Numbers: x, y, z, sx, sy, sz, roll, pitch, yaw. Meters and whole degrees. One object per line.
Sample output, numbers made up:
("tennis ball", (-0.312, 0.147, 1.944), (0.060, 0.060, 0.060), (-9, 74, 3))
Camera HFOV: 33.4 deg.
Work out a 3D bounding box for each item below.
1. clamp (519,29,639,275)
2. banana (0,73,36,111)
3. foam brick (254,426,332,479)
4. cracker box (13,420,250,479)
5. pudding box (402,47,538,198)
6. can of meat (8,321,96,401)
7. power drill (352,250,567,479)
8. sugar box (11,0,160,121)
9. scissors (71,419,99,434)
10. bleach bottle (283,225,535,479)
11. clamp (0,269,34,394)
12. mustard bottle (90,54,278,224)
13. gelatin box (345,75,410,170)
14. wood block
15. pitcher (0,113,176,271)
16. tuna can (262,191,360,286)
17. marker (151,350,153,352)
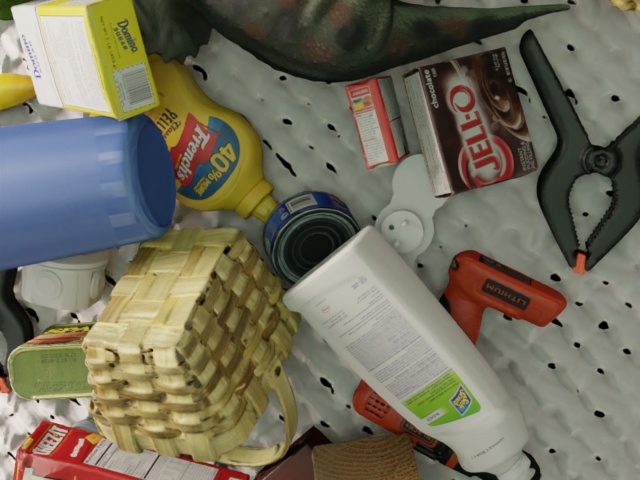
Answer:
("clamp", (0.251, -0.074, 0.919), (0.164, 0.036, 0.210), (3, 101, 10))
("banana", (-0.350, -0.102, 1.016), (0.198, 0.037, 0.069), (-43, 107, 13))
("foam brick", (-0.019, 0.222, 0.998), (0.078, 0.053, 0.051), (-42, 90, 12))
("cracker box", (-0.187, 0.282, 1.016), (0.214, 0.072, 0.164), (13, 108, 6))
("pudding box", (0.128, -0.100, 0.912), (0.089, 0.039, 0.113), (-17, 90, -24))
("can of meat", (-0.230, 0.114, 1.001), (0.102, 0.084, 0.057), (-5, 97, 10))
("power drill", (0.144, 0.118, 0.954), (0.184, 0.057, 0.188), (27, 101, 5))
("sugar box", (-0.200, -0.156, 0.895), (0.048, 0.176, 0.093), (-22, 113, -26))
("scissors", (-0.148, 0.196, 1.034), (0.202, 0.016, 0.096), (11, 100, 7))
("bleach bottle", (0.086, 0.112, 0.906), (0.103, 0.068, 0.251), (-38, 93, 30))
("clamp", (-0.334, 0.066, 1.033), (0.120, 0.039, 0.171), (-4, 97, 11))
("mustard bottle", (-0.110, -0.083, 0.966), (0.191, 0.058, 0.096), (42, 106, 1))
("gelatin box", (0.050, -0.102, 0.920), (0.030, 0.089, 0.073), (-14, 97, 14))
("wood block", (0.051, 0.287, 0.945), (0.090, 0.091, 0.206), (-8, 113, -1))
("pitcher", (-0.251, -0.042, 0.925), (0.243, 0.145, 0.149), (-8, 56, 12))
("tuna can", (-0.006, 0.001, 0.954), (0.086, 0.034, 0.086), (-7, 120, -13))
("marker", (-0.162, 0.094, 1.020), (0.020, 0.020, 0.121), (3, 99, 9))
